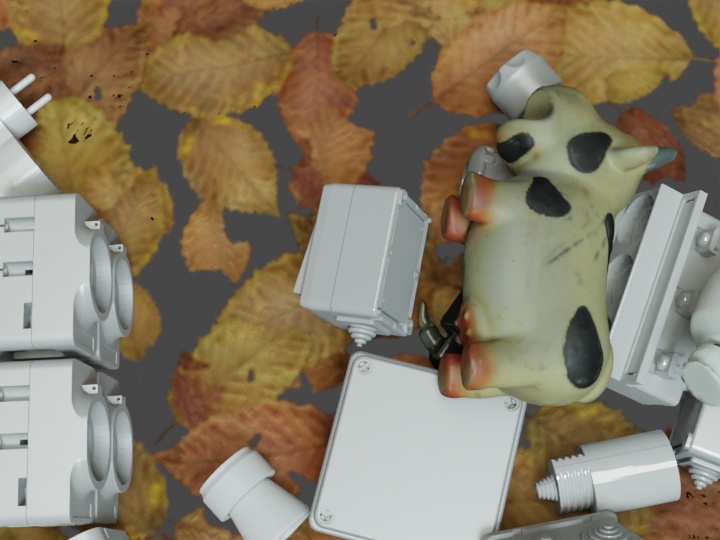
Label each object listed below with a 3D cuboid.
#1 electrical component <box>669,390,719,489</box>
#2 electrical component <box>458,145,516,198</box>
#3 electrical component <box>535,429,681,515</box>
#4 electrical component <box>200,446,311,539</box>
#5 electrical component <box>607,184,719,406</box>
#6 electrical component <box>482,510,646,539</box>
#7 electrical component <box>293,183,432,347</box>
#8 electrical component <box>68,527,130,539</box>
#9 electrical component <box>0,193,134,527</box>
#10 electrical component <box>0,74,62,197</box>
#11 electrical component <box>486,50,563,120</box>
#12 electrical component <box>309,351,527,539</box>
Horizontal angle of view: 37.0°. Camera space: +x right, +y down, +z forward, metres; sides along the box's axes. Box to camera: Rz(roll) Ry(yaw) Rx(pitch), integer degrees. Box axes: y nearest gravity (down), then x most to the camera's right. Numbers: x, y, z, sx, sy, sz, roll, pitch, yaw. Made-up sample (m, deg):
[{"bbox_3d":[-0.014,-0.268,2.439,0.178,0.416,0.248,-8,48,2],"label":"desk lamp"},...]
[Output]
[{"bbox_3d":[0.227,0.089,0.646,0.061,0.061,0.096,20,78,7],"label":"electrical component"},{"bbox_3d":[0.097,-0.051,0.694,0.062,0.048,0.048,14,77,-1],"label":"electrical component"},{"bbox_3d":[0.147,0.125,0.649,0.081,0.043,0.043,-11,76,0],"label":"electrical component"},{"bbox_3d":[-0.064,0.141,0.653,0.045,0.045,0.055,-44,78,-8],"label":"electrical component"},{"bbox_3d":[0.180,0.018,0.663,0.063,0.079,0.121,25,78,-15],"label":"electrical component"},{"bbox_3d":[0.118,0.191,0.603,0.100,0.048,0.099,-5,101,-22],"label":"electrical component"},{"bbox_3d":[0.000,0.000,0.671,0.061,0.062,0.096,6,76,23],"label":"electrical component"},{"bbox_3d":[-0.182,0.202,0.626,0.113,0.078,0.057,-27,74,-4],"label":"electrical component"},{"bbox_3d":[-0.179,0.058,0.646,0.060,0.105,0.186,-3,77,1],"label":"electrical component"},{"bbox_3d":[-0.240,-0.100,0.713,0.074,0.052,0.138,-40,78,-7],"label":"electrical component"},{"bbox_3d":[0.117,-0.110,0.707,0.043,0.043,0.062,-38,80,-7],"label":"electrical component"},{"bbox_3d":[0.035,0.116,0.649,0.109,0.056,0.108,13,77,5],"label":"electrical component"}]
